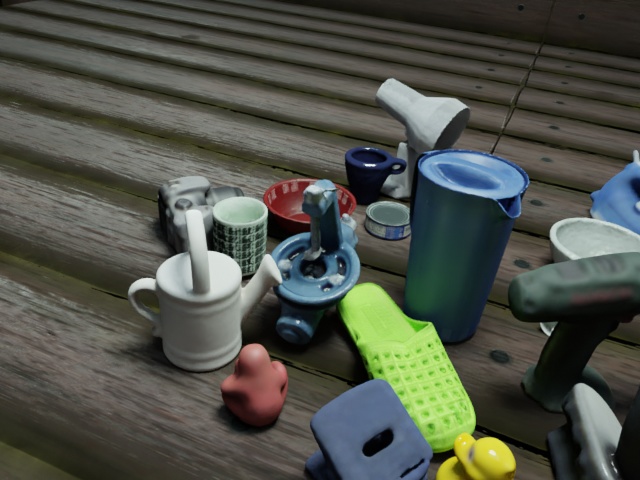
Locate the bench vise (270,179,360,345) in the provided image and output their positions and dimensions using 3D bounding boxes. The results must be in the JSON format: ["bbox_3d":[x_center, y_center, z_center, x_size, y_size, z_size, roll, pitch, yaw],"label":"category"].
[{"bbox_3d":[-0.005,0.001,0.766,0.121,0.220,0.207,6,32,1],"label":"bench vise"}]

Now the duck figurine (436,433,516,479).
[{"bbox_3d":[0.163,0.232,0.549,0.078,0.086,0.104,-18,39,-32],"label":"duck figurine"}]

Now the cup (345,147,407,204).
[{"bbox_3d":[0.102,-0.118,1.091,0.118,0.095,0.091,3,32,-3],"label":"cup"}]

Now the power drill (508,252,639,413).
[{"bbox_3d":[0.324,0.102,0.665,0.229,0.208,0.075,2,32,-6],"label":"power drill"}]

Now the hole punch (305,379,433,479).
[{"bbox_3d":[0.053,0.207,0.569,0.109,0.091,0.100,-20,40,-35],"label":"hole punch"}]

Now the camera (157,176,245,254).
[{"bbox_3d":[-0.185,-0.048,0.932,0.137,0.101,0.142,-13,36,-26],"label":"camera"}]

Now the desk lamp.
[{"bbox_3d":[0.170,-0.191,1.106,0.202,0.214,0.118,26,38,30],"label":"desk lamp"}]

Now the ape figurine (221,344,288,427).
[{"bbox_3d":[-0.071,0.153,0.635,0.078,0.092,0.076,-3,33,-13],"label":"ape figurine"}]

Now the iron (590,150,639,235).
[{"bbox_3d":[0.583,-0.048,1.005,0.118,0.141,0.258,3,32,-4],"label":"iron"}]

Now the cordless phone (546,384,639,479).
[{"bbox_3d":[0.297,0.181,0.556,0.094,0.185,0.147,6,32,2],"label":"cordless phone"}]

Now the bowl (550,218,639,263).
[{"bbox_3d":[0.443,0.036,0.915,0.167,0.075,0.167,4,32,-2],"label":"bowl"}]

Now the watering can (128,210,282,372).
[{"bbox_3d":[-0.137,0.052,0.690,0.173,0.194,0.100,-17,38,-31],"label":"watering can"}]
